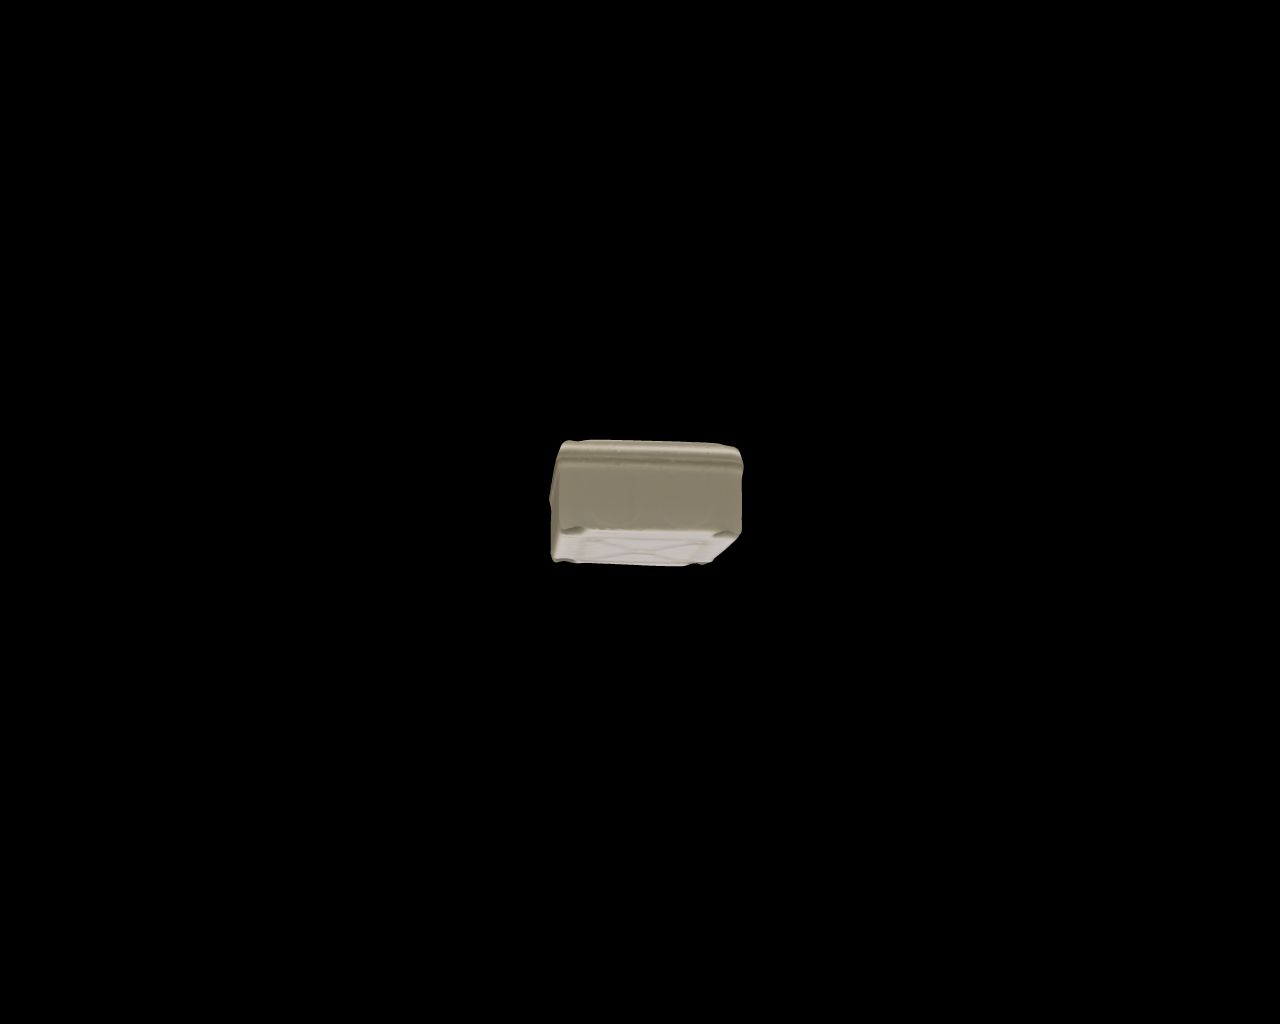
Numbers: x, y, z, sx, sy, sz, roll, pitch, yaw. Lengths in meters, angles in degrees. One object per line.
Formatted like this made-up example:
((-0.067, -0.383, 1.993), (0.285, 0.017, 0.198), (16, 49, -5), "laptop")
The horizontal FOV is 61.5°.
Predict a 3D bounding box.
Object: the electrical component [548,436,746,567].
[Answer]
((0.001, -0.003, 0.650), (0.109, 0.056, 0.108), (2, -13, -7), "electrical component")
